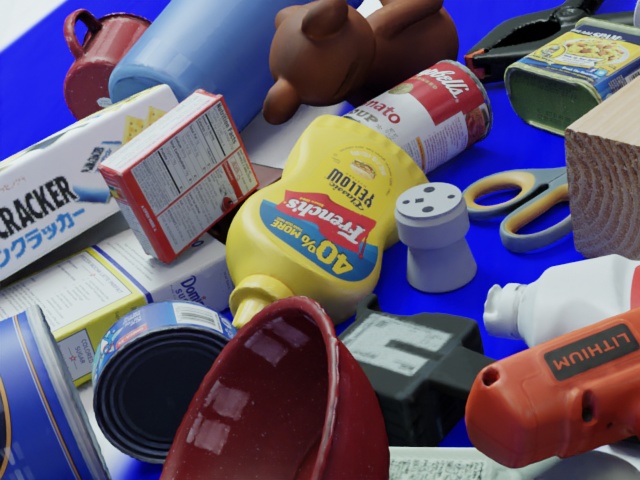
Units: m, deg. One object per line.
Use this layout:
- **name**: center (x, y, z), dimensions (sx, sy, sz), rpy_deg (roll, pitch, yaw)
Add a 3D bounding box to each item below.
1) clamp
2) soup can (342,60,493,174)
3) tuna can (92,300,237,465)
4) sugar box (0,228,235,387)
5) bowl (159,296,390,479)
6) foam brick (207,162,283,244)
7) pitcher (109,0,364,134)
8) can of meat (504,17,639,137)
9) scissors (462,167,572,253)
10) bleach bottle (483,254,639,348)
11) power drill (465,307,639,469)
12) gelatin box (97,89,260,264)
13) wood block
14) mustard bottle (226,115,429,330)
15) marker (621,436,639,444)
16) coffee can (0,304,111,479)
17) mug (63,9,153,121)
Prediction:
- **clamp**: center (0.221, -0.176, 0.902), dimensions (0.209, 0.036, 0.165), rpy_deg (-26, 32, -18)
- **soup can**: center (0.067, -0.080, 0.781), dimensions (0.102, 0.068, 0.069), rpy_deg (-31, 35, -24)
- **tuna can**: center (-0.078, 0.075, 0.568), dimensions (0.086, 0.086, 0.034), rpy_deg (-18, 29, -6)
- **sugar box**: center (-0.146, 0.045, 0.688), dimensions (0.176, 0.048, 0.093), rpy_deg (-24, 32, -24)
- **bowl**: center (-0.017, 0.109, 0.472), dimensions (0.162, 0.055, 0.162), rpy_deg (-47, 28, 34)
- **foam brick**: center (-0.058, -0.021, 0.751), dimensions (0.078, 0.053, 0.051), rpy_deg (14, 41, 41)
- **pitcher**: center (-0.075, -0.176, 0.920), dimensions (0.145, 0.149, 0.242), rpy_deg (25, 58, 18)
- **can of meat**: center (0.202, -0.119, 0.799), dimensions (0.083, 0.057, 0.102), rpy_deg (-31, 34, -22)
- **scissors**: center (0.175, -0.052, 0.738), dimensions (0.096, 0.016, 0.201), rpy_deg (16, 42, 40)
- **bleach bottle**: center (0.197, 0.052, 0.516), dimensions (0.251, 0.068, 0.102), rpy_deg (5, 35, 33)
- **power drill**: center (0.134, 0.117, 0.408), dimensions (0.184, 0.057, 0.188), rpy_deg (-17, 44, -19)
- **gelatin box**: center (-0.087, -0.041, 0.677), dimensions (0.030, 0.073, 0.089), rpy_deg (21, 54, 44)
- **wood block**: center (0.251, -0.065, 0.658), dimensions (0.205, 0.090, 0.091), rpy_deg (-34, 36, -31)
- **mustard bottle**: center (-0.004, 0.001, 0.665), dimensions (0.096, 0.058, 0.191), rpy_deg (36, 45, 0)
- **marker**: center (0.184, 0.096, 0.490), dimensions (0.121, 0.020, 0.020), rpy_deg (11, 39, 36)
- **coffee can**: center (-0.192, 0.107, 0.548), dimensions (0.140, 0.103, 0.103), rpy_deg (-22, 32, -13)
- **mug**: center (-0.191, -0.157, 0.972), dimensions (0.093, 0.117, 0.081), rpy_deg (-21, 32, 24)
